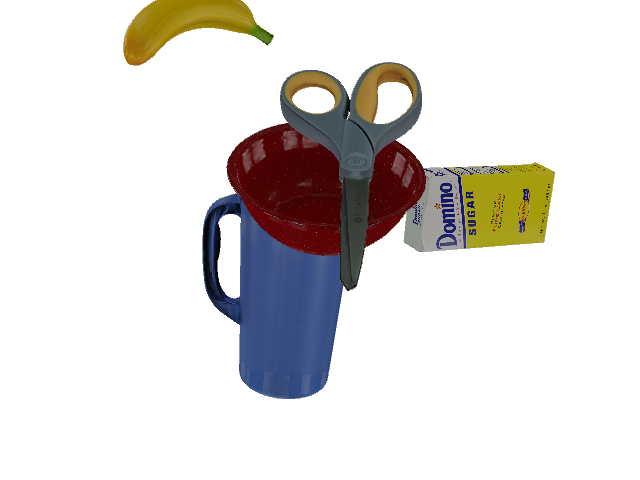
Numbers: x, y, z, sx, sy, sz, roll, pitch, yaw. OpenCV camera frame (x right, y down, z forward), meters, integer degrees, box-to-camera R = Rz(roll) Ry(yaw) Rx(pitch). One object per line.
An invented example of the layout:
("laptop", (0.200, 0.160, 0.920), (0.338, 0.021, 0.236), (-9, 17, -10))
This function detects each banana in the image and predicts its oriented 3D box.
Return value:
("banana", (-0.125, -0.208, 1.017), (0.070, 0.037, 0.197), (45, 38, 19))

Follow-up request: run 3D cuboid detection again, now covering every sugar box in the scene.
("sugar box", (0.187, -0.039, 1.255), (0.176, 0.093, 0.048), (-6, 21, -26))

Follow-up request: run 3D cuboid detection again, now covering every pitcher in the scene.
("pitcher", (-0.045, 0.056, 1.242), (0.149, 0.243, 0.144), (23, 28, 37))

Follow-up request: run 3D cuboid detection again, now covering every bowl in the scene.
("bowl", (0.004, -0.036, 0.875), (0.162, 0.055, 0.162), (3, 35, -2))

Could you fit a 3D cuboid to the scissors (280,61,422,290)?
("scissors", (0.004, -0.048, 0.612), (0.096, 0.016, 0.201), (11, 43, 15))
